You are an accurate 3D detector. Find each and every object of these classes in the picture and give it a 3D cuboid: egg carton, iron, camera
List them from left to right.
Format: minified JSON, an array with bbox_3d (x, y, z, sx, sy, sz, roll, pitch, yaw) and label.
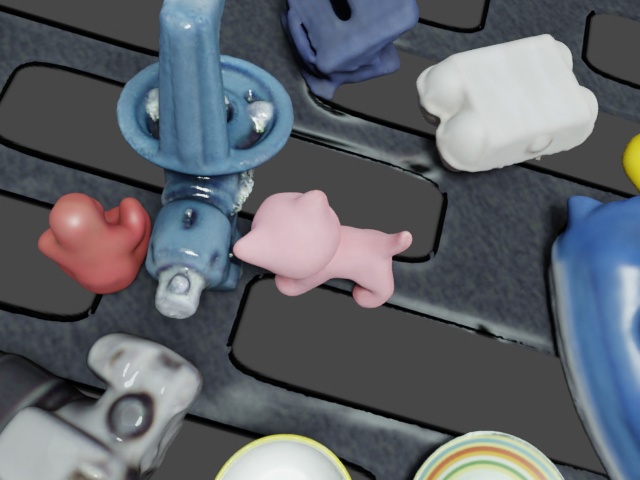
[{"bbox_3d":[-0.166,0.113,0.367,0.137,0.101,0.143,30,70,4],"label":"camera"},{"bbox_3d":[0.164,-0.117,0.504,0.150,0.069,0.107,-17,74,-12],"label":"egg carton"},{"bbox_3d":[0.259,0.074,0.413,0.118,0.141,0.258,1,71,-7],"label":"iron"}]

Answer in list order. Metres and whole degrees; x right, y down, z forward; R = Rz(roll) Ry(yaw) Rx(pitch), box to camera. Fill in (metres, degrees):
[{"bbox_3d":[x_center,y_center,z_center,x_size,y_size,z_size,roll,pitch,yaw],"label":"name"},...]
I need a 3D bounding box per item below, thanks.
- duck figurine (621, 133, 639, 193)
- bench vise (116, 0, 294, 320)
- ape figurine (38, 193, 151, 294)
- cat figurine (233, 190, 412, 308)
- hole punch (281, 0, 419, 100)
[{"bbox_3d":[0.334,-0.071,0.502,0.104,0.086,0.077,35,71,5],"label":"duck figurine"},{"bbox_3d":[-0.069,-0.063,0.376,0.121,0.219,0.207,-11,73,-10],"label":"bench vise"},{"bbox_3d":[-0.164,-0.004,0.412,0.078,0.092,0.076,-5,72,-9],"label":"ape figurine"},{"bbox_3d":[0.004,0.001,0.418,0.128,0.117,0.067,5,71,-5],"label":"cat figurine"},{"bbox_3d":[0.022,-0.197,0.502,0.101,0.091,0.108,-19,75,-13],"label":"hole punch"}]
